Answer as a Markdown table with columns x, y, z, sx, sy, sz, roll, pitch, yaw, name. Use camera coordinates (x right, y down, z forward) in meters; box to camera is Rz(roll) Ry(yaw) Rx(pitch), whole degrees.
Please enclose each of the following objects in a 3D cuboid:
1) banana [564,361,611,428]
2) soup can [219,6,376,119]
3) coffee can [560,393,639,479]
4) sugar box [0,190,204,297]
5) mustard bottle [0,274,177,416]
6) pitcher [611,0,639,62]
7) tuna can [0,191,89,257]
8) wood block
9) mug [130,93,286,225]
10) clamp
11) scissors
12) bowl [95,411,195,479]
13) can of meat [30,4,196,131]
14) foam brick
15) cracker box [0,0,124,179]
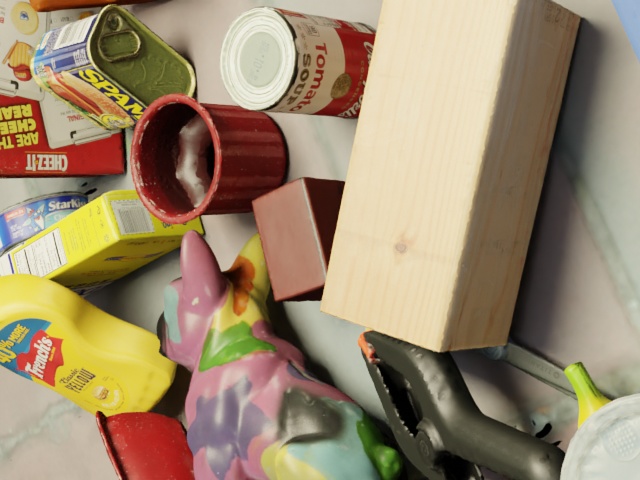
| x | y | z | sx | sy | sz | roll | pitch | yaw | name |
| --- | --- | --- | --- | --- | --- | --- | --- | --- | --- |
| 0.142 | 0.168 | 0.650 | 0.070 | 0.037 | 0.198 | 39 | 118 | 32 | banana |
| -0.009 | -0.117 | 0.713 | 0.069 | 0.102 | 0.068 | 3 | 94 | 39 | soup can |
| 0.198 | 0.116 | 0.534 | 0.103 | 0.140 | 0.103 | 3 | 95 | 39 | coffee can |
| -0.188 | 0.010 | 0.875 | 0.177 | 0.093 | 0.048 | -29 | 75 | 38 | sugar box |
| -0.213 | 0.077 | 0.846 | 0.096 | 0.191 | 0.058 | -42 | 25 | 40 | mustard bottle |
| 0.224 | -0.069 | 0.520 | 0.149 | 0.144 | 0.243 | -30 | 70 | 24 | pitcher |
| -0.237 | -0.010 | 0.917 | 0.086 | 0.085 | 0.034 | -27 | 78 | 37 | tuna can |
| 0.078 | -0.046 | 0.643 | 0.091 | 0.090 | 0.206 | 17 | 98 | 35 | wood block |
| -0.088 | -0.062 | 0.795 | 0.117 | 0.081 | 0.093 | 13 | 101 | 38 | mug |
| 0.081 | 0.116 | 0.635 | 0.165 | 0.036 | 0.210 | 96 | 152 | -45 | clamp |
| 0.099 | 0.078 | 0.693 | 0.202 | 0.016 | 0.096 | 45 | 120 | 28 | scissors |
| -0.111 | 0.191 | 0.817 | 0.055 | 0.162 | 0.162 | -27 | 73 | -9 | bowl |
| -0.164 | -0.131 | 0.841 | 0.084 | 0.102 | 0.057 | -4 | 59 | 42 | can of meat |
| -0.005 | 0.001 | 0.748 | 0.051 | 0.052 | 0.078 | -24 | 73 | 37 | foam brick |
| -0.249 | -0.157 | 0.867 | 0.072 | 0.163 | 0.214 | -2 | 91 | 41 | cracker box |
